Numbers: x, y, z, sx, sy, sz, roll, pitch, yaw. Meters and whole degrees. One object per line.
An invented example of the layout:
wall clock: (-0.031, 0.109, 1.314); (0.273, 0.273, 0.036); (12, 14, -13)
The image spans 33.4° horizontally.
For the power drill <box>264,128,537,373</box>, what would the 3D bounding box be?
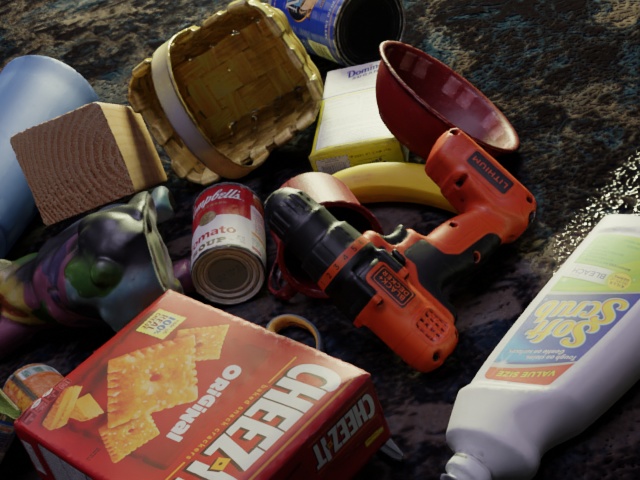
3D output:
power drill: (0.071, -0.010, 0.852); (0.184, 0.057, 0.187); (44, 59, 6)

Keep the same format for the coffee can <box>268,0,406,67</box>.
coffee can: (0.018, -0.263, 1.252); (0.102, 0.103, 0.140); (-35, 37, -20)

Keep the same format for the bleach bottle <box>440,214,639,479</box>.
bleach bottle: (0.174, 0.085, 0.736); (0.103, 0.068, 0.250); (17, 51, 44)

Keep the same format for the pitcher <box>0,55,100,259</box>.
pitcher: (-0.335, -0.083, 1.181); (0.149, 0.145, 0.242); (-14, 37, 31)

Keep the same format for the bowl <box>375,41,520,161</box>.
bowl: (0.108, -0.117, 1.003); (0.055, 0.162, 0.162); (-52, 25, 25)

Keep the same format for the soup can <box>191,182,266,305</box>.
soup can: (-0.084, 0.003, 0.974); (0.068, 0.068, 0.102); (-16, 36, 7)

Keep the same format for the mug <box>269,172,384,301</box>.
mug: (-0.006, 0.001, 0.931); (0.117, 0.093, 0.081); (-55, 26, 15)

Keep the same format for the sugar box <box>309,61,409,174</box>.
sugar box: (0.047, -0.125, 1.102); (0.093, 0.048, 0.176); (-10, 32, 15)

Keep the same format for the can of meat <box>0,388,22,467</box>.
can of meat: (-0.287, 0.155, 0.846); (0.102, 0.057, 0.084); (27, 90, 47)

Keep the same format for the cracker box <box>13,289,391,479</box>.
cracker box: (-0.086, 0.130, 0.743); (0.214, 0.072, 0.164); (17, 47, 41)

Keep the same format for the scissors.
scissors: (-0.015, 0.123, 0.820); (0.096, 0.016, 0.202); (-26, 35, -5)

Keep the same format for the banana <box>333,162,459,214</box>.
banana: (0.073, -0.043, 0.986); (0.198, 0.037, 0.069); (-1, 50, 27)

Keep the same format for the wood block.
wood block: (-0.222, -0.078, 1.056); (0.091, 0.090, 0.206); (-21, 6, 2)
